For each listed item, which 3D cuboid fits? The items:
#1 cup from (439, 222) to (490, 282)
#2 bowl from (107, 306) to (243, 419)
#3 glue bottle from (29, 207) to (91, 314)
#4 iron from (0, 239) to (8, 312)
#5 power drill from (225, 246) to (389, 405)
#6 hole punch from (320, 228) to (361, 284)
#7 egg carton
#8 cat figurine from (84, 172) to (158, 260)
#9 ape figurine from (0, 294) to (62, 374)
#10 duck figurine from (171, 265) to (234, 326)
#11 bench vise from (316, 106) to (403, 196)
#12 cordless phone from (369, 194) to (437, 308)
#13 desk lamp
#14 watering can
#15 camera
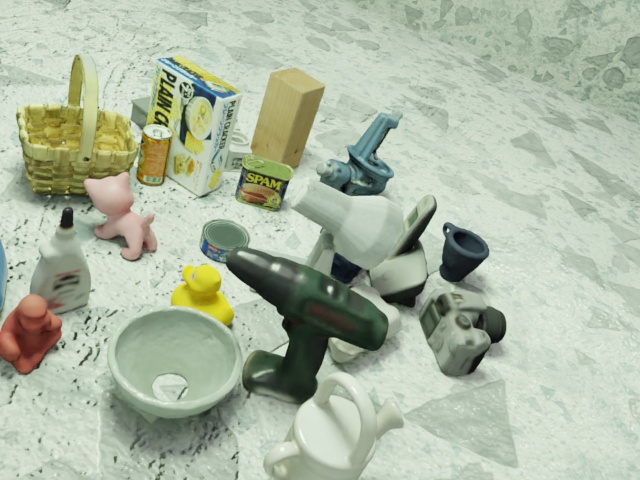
[{"bbox_3d":[0.272,0.029,1.156,0.092,0.095,0.117,-6,44,-34],"label":"cup"},{"bbox_3d":[-0.189,0.168,0.739,0.167,0.075,0.167,15,36,-11],"label":"bowl"},{"bbox_3d":[-0.340,0.026,0.758,0.037,0.173,0.078,42,39,25],"label":"glue bottle"},{"bbox_3d":[-0.478,-0.007,0.755,0.119,0.141,0.257,2,40,-26],"label":"iron"},{"bbox_3d":[-0.035,0.121,0.769,0.230,0.208,0.075,17,35,-7],"label":"power drill"},{"bbox_3d":[0.047,0.010,1.062,0.101,0.091,0.109,30,36,11],"label":"hole punch"},{"bbox_3d":[0.058,0.132,0.926,0.151,0.069,0.107,-18,52,-43],"label":"egg carton"},{"bbox_3d":[-0.316,-0.050,0.919,0.127,0.118,0.067,32,36,13],"label":"cat figurine"},{"bbox_3d":[-0.360,0.107,0.711,0.078,0.092,0.076,-11,47,-38],"label":"ape figurine"},{"bbox_3d":[-0.170,0.079,0.857,0.104,0.086,0.078,33,37,15],"label":"duck figurine"},{"bbox_3d":[0.096,-0.173,1.216,0.121,0.219,0.208,35,37,18],"label":"bench vise"},{"bbox_3d":[0.161,0.016,1.033,0.094,0.185,0.147,14,36,-12],"label":"cordless phone"},{"bbox_3d":[0.009,0.003,0.943,0.203,0.213,0.118,13,36,-12],"label":"desk lamp"},{"bbox_3d":[0.019,0.228,0.669,0.100,0.194,0.173,38,38,21],"label":"watering can"},{"bbox_3d":[0.261,0.149,0.986,0.137,0.101,0.143,8,38,-20],"label":"camera"}]
